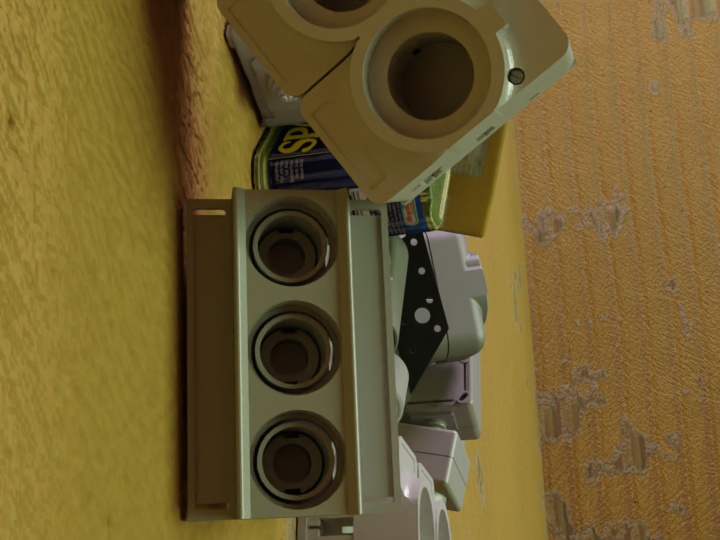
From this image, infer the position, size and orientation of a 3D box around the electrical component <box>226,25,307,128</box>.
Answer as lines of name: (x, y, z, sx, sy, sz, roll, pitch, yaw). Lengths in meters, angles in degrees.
electrical component: (-0.023, -0.116, 0.523, 0.061, 0.061, 0.096, 71, 18, -48)

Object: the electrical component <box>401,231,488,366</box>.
electrical component: (0.054, 0.018, 0.766, 0.053, 0.059, 0.095, 131, -51, -71)

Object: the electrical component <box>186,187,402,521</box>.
electrical component: (-0.028, 0.035, 0.422, 0.063, 0.079, 0.121, 123, -34, -74)

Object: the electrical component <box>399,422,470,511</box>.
electrical component: (0.043, 0.155, 0.749, 0.065, 0.047, 0.076, 65, 36, -58)

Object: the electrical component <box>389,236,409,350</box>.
electrical component: (0.000, 0.000, 0.619, 0.077, 0.044, 0.079, -80, 160, -51)

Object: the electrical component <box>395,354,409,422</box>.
electrical component: (0.005, 0.078, 0.618, 0.078, 0.040, 0.040, -75, 156, -58)

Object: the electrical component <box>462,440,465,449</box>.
electrical component: (0.061, 0.130, 0.849, 0.043, 0.043, 0.081, 68, 20, -53)

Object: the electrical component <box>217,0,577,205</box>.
electrical component: (-0.001, -0.109, 0.404, 0.150, 0.089, 0.062, 52, 13, 5)

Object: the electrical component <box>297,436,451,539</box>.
electrical component: (0.011, 0.189, 0.547, 0.105, 0.060, 0.186, 60, 27, -62)

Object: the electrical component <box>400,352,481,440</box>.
electrical component: (0.058, 0.090, 0.809, 0.061, 0.062, 0.096, 70, 19, -49)
